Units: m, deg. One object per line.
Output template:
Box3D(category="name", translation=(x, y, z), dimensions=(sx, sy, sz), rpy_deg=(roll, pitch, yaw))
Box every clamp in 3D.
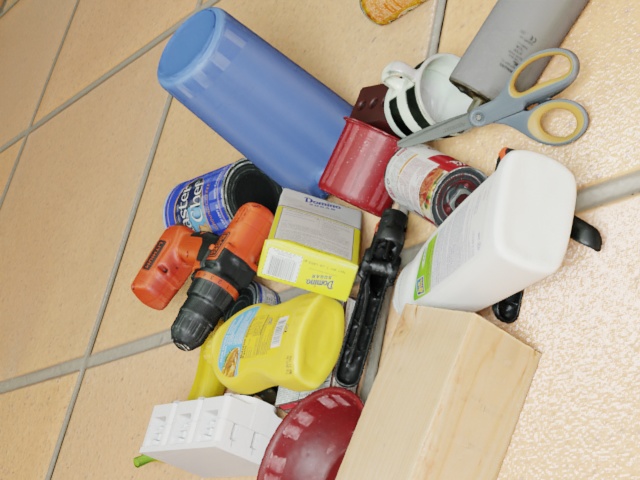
Box3D(category="clamp", translation=(0.179, -0.011, 0.943), dimensions=(0.120, 0.039, 0.171), rpy_deg=(-46, 30, 25))
Box3D(category="clamp", translation=(0.059, 0.020, 1.015), dimensions=(0.209, 0.036, 0.165), rpy_deg=(-69, -4, -58))

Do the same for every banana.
Box3D(category="banana", translation=(-0.141, 0.180, 1.219), dimensions=(0.037, 0.069, 0.198), rpy_deg=(30, 96, 31))

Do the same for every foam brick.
Box3D(category="foam brick", translation=(0.077, -0.140, 1.185), dimensions=(0.078, 0.051, 0.053), rpy_deg=(-1, 63, 56))

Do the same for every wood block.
Box3D(category="wood block", translation=(0.089, 0.167, 0.874), dimensions=(0.091, 0.090, 0.206), rpy_deg=(4, 67, 56))

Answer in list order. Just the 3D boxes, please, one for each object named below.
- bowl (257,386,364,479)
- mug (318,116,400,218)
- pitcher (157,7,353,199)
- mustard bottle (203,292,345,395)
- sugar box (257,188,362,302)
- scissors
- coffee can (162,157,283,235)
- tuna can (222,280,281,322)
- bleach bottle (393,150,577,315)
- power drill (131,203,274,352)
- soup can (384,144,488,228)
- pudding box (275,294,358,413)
Box3D(category="bowl", translation=(0.010, 0.219, 0.979), dimensions=(0.162, 0.055, 0.162), rpy_deg=(-36, 38, 35))
Box3D(category="mug", translation=(0.047, -0.077, 1.149), dimensions=(0.081, 0.093, 0.117), rpy_deg=(-64, 15, 2))
Box3D(category="pitcher", translation=(-0.066, -0.161, 1.225), dimensions=(0.149, 0.242, 0.145), rpy_deg=(5, 65, 51))
Box3D(category="mustard bottle", translation=(-0.059, 0.110, 1.090), dimensions=(0.192, 0.058, 0.096), rpy_deg=(-13, 52, 49))
Box3D(category="sugar box", translation=(-0.007, 0.002, 1.092), dimensions=(0.176, 0.093, 0.048), rpy_deg=(-78, 6, -73))
Box3D(category="scissors", translation=(0.167, -0.103, 1.000), dimensions=(0.202, 0.096, 0.016), rpy_deg=(-35, -6, 37))
Box3D(category="coffee can", translation=(-0.119, -0.039, 1.338), dimensions=(0.141, 0.102, 0.102), rpy_deg=(-15, 52, 50))
Box3D(category="tuna can", translation=(-0.086, 0.090, 1.248), dimensions=(0.086, 0.033, 0.086), rpy_deg=(-36, 38, 35))
Box3D(category="bleach bottle", translation=(0.125, 0.016, 0.924), dimensions=(0.251, 0.068, 0.102), rpy_deg=(137, 150, -64))
Box3D(category="power drill", translation=(-0.143, 0.043, 1.215), dimensions=(0.188, 0.057, 0.184), rpy_deg=(-2, 51, 55))
Box3D(category="soup can", translation=(0.114, -0.051, 1.043), dimensions=(0.068, 0.068, 0.102), rpy_deg=(-58, 30, 4))
Box3D(category="pudding box", translation=(0.003, 0.119, 1.090), dimensions=(0.090, 0.039, 0.113), rpy_deg=(-21, 51, 46))
